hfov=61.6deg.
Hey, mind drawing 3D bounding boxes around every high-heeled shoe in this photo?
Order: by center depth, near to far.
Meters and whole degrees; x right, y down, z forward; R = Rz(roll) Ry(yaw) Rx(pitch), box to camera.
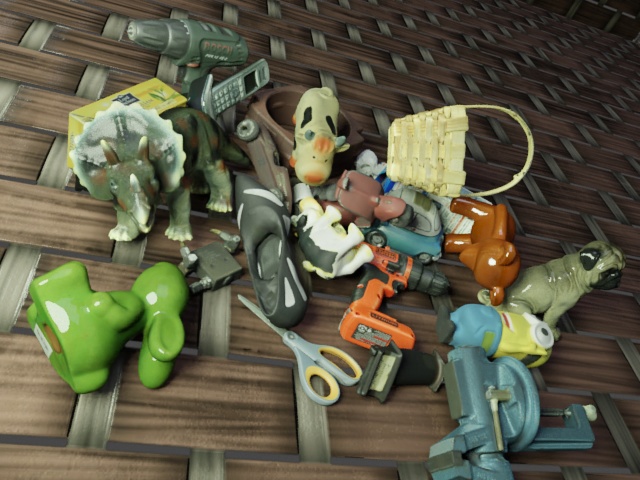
[{"bbox_3d":[-0.087,0.008,0.747,0.249,0.086,0.145,59,17,12],"label":"high-heeled shoe"}]

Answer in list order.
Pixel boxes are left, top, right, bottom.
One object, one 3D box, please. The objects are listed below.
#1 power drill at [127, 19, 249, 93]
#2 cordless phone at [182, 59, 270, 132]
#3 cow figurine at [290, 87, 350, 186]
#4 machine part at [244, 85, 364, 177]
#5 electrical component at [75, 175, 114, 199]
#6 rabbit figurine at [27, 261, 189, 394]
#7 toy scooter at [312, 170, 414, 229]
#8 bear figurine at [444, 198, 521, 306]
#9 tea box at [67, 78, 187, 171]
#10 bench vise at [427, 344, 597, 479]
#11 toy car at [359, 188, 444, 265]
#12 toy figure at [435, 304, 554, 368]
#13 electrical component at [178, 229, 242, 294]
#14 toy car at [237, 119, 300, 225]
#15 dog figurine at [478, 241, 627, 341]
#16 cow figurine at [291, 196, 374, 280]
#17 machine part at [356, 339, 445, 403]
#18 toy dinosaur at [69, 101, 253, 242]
[{"bbox_3d":[-0.239,-0.280,0.926,0.086,0.207,0.232,39,39,26],"label":"power drill"},{"bbox_3d":[-0.155,-0.228,0.939,0.089,0.146,0.184,30,55,31],"label":"cordless phone"},{"bbox_3d":[-0.003,-0.168,0.870,0.085,0.127,0.195,11,56,-10],"label":"cow figurine"},{"bbox_3d":[-0.033,-0.207,1.043,0.201,0.087,0.201,-25,61,-41],"label":"machine part"},{"bbox_3d":[-0.327,-0.119,0.830,0.075,0.047,0.119,14,43,-15],"label":"electrical component"},{"bbox_3d":[-0.216,0.084,0.609,0.170,0.121,0.159,-26,68,-40],"label":"rabbit figurine"},{"bbox_3d":[0.050,-0.066,0.864,0.135,0.184,0.075,27,77,-39],"label":"toy scooter"},{"bbox_3d":[0.266,0.014,0.894,0.132,0.120,0.196,12,31,17],"label":"bear figurine"},{"bbox_3d":[-0.278,-0.158,0.784,0.068,0.098,0.170,34,40,7],"label":"tea box"},{"bbox_3d":[0.257,0.243,0.683,0.241,0.128,0.224,6,47,-16],"label":"bench vise"},{"bbox_3d":[0.152,-0.034,0.939,0.162,0.102,0.109,25,41,2],"label":"toy car"},{"bbox_3d":[0.266,0.145,0.822,0.180,0.089,0.082,8,59,-6],"label":"toy figure"},{"bbox_3d":[-0.154,0.027,0.760,0.102,0.045,0.078,-19,55,-40],"label":"electrical component"},{"bbox_3d":[-0.081,-0.112,0.889,0.053,0.089,0.202,-25,66,8],"label":"toy car"},{"bbox_3d":[0.375,0.063,0.878,0.172,0.190,0.121,4,45,-21],"label":"dog figurine"},{"bbox_3d":[-0.002,-0.002,0.831,0.098,0.068,0.168,-38,41,-10],"label":"cow figurine"},{"bbox_3d":[0.112,0.176,0.722,0.139,0.084,0.039,8,11,-33],"label":"machine part"},{"bbox_3d":[-0.197,-0.119,0.758,0.131,0.192,0.405,11,30,11],"label":"toy dinosaur"}]
